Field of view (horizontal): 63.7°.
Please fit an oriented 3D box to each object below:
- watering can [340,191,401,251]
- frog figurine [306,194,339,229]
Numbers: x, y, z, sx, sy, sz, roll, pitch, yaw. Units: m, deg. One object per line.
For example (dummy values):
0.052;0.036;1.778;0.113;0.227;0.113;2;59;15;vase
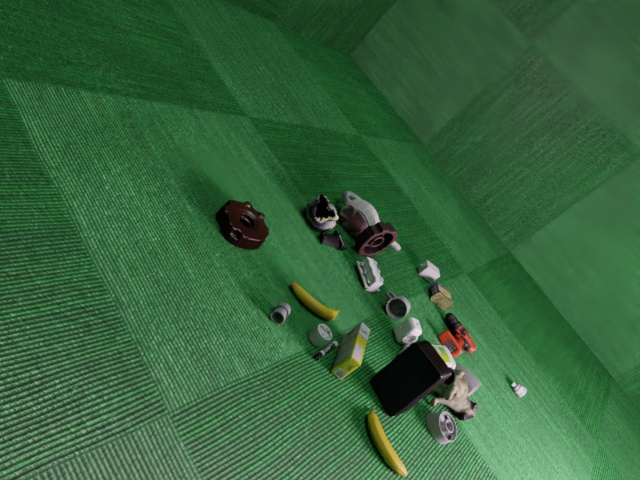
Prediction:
0.206;-0.068;2.198;0.349;0.102;0.227;50;30;5;watering can
0.006;-0.101;2.013;0.137;0.123;0.158;37;-7;0;frog figurine
